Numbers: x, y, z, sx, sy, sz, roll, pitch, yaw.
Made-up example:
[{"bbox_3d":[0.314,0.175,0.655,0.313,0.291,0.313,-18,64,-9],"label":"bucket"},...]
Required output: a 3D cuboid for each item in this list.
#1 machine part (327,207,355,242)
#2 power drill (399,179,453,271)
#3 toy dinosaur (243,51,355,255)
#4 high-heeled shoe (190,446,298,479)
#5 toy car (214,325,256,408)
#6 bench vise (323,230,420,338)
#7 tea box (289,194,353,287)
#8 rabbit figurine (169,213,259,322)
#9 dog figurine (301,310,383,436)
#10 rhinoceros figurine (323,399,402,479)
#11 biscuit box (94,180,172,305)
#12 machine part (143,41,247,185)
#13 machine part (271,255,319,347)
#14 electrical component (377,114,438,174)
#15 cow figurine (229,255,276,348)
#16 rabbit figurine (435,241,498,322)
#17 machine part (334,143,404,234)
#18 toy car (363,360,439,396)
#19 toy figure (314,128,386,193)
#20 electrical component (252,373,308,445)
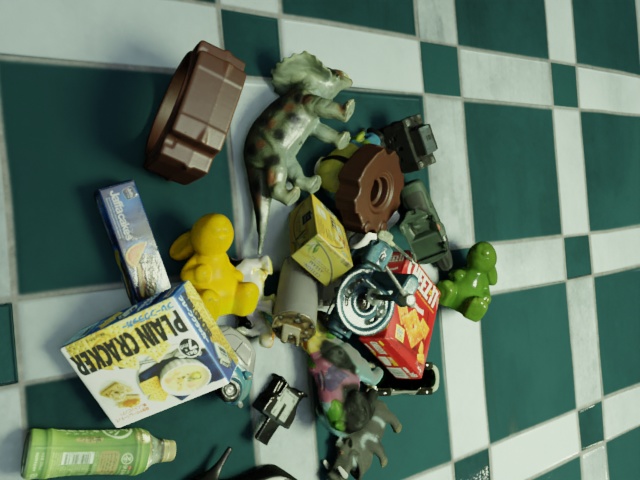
[{"bbox_3d":[0.065,-0.063,1.123,0.084,0.039,0.139,45,68,-18],"label":"machine part"},{"bbox_3d":[0.234,-0.013,1.151,0.232,0.086,0.207,66,23,-7],"label":"power drill"},{"bbox_3d":[-0.066,-0.187,0.998,0.192,0.131,0.405,33,81,18],"label":"toy dinosaur"},{"bbox_3d":[-0.124,0.469,0.959,0.248,0.086,0.145,36,73,-21],"label":"high-heeled shoe"},{"bbox_3d":[-0.167,0.201,0.925,0.103,0.109,0.161,-41,100,-21],"label":"toy car"},{"bbox_3d":[0.105,0.079,0.953,0.128,0.241,0.223,46,71,-16],"label":"bench vise"},{"bbox_3d":[-0.002,-0.003,1.001,0.068,0.170,0.098,-40,113,17],"label":"tea box"},{"bbox_3d":[-0.178,0.033,0.897,0.122,0.163,0.173,-9,115,-31],"label":"rabbit figurine"},{"bbox_3d":[0.010,0.239,1.022,0.219,0.108,0.191,47,38,-20],"label":"dog figurine"},{"bbox_3d":[0.084,0.413,1.093,0.112,0.073,0.190,47,65,-23],"label":"rhinoceros figurine"},{"bbox_3d":[-0.304,0.007,0.875,0.063,0.059,0.202,-22,99,-31],"label":"biscuit box"},{"bbox_3d":[-0.206,-0.199,0.861,0.087,0.202,0.201,23,77,-28],"label":"machine part"},{"bbox_3d":[-0.040,0.101,0.969,0.079,0.079,0.243,45,25,-23],"label":"machine part"},{"bbox_3d":[0.187,-0.203,1.149,0.058,0.134,0.114,-29,101,-30],"label":"electrical component"},{"bbox_3d":[-0.128,0.113,0.971,0.098,0.068,0.167,-4,88,0],"label":"cow figurine"},{"bbox_3d":[0.361,0.086,1.232,0.159,0.121,0.170,4,113,-59],"label":"rabbit figurine"},{"bbox_3d":[0.102,-0.098,1.060,0.179,0.056,0.179,-23,121,-45],"label":"machine part"},{"bbox_3d":[0.176,0.299,1.166,0.201,0.056,0.073,8,77,-29],"label":"toy car"},{"bbox_3d":[0.065,-0.166,1.096,0.180,0.089,0.082,-37,102,-25],"label":"toy figure"},{"bbox_3d":[-0.084,0.320,1.006,0.074,0.048,0.119,40,69,-24],"label":"electrical component"}]
